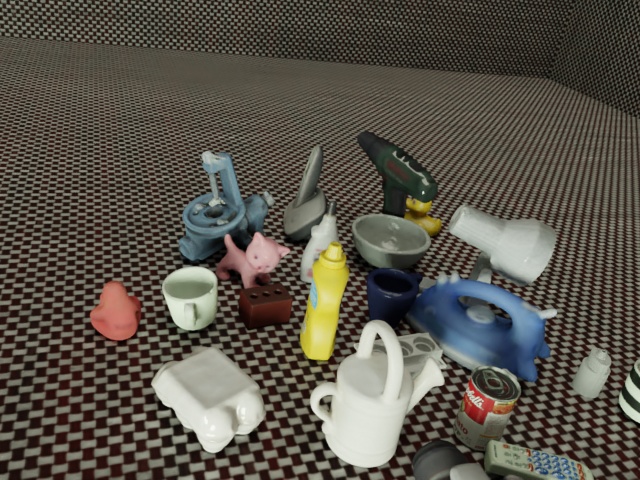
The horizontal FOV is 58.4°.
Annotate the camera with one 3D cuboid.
[{"bbox_3d":[0.178,0.300,0.674,0.143,0.101,0.136,0,31,-16],"label":"camera"}]

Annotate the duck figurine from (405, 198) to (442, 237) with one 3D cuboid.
[{"bbox_3d":[0.239,-0.062,1.346,0.104,0.086,0.078,22,31,21],"label":"duck figurine"}]

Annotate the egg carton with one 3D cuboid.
[{"bbox_3d":[-0.147,0.209,0.767,0.149,0.069,0.107,31,36,33],"label":"egg carton"}]

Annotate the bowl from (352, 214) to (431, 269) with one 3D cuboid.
[{"bbox_3d":[0.142,0.014,1.194,0.167,0.075,0.167,8,29,-4],"label":"bowl"}]

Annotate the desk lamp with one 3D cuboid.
[{"bbox_3d":[0.296,0.044,1.046,0.203,0.213,0.118,11,29,3],"label":"desk lamp"}]

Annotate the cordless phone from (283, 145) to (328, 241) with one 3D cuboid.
[{"bbox_3d":[-0.023,-0.101,1.233,0.094,0.185,0.147,4,30,-10],"label":"cordless phone"}]

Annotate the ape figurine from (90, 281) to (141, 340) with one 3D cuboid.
[{"bbox_3d":[-0.313,0.102,0.882,0.078,0.092,0.076,-7,33,-28],"label":"ape figurine"}]

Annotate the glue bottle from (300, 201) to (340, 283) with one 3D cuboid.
[{"bbox_3d":[0.010,0.004,1.070,0.078,0.173,0.037,5,29,-8],"label":"glue bottle"}]

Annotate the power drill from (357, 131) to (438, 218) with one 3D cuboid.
[{"bbox_3d":[0.153,-0.112,1.283,0.076,0.208,0.228,-19,40,-41],"label":"power drill"}]

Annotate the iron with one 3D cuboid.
[{"bbox_3d":[0.263,0.126,0.966,0.257,0.141,0.119,25,33,25],"label":"iron"}]

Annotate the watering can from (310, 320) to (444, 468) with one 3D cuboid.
[{"bbox_3d":[0.076,0.188,0.744,0.173,0.194,0.100,-16,38,-38],"label":"watering can"}]

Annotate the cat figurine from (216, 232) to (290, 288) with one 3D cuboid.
[{"bbox_3d":[-0.123,0.029,1.043,0.127,0.118,0.067,20,31,18],"label":"cat figurine"}]

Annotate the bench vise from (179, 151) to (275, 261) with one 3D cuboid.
[{"bbox_3d":[-0.182,-0.082,1.116,0.121,0.220,0.208,21,31,20],"label":"bench vise"}]

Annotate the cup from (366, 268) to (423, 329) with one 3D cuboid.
[{"bbox_3d":[0.129,0.106,1.007,0.118,0.095,0.091,-15,37,-37],"label":"cup"}]
